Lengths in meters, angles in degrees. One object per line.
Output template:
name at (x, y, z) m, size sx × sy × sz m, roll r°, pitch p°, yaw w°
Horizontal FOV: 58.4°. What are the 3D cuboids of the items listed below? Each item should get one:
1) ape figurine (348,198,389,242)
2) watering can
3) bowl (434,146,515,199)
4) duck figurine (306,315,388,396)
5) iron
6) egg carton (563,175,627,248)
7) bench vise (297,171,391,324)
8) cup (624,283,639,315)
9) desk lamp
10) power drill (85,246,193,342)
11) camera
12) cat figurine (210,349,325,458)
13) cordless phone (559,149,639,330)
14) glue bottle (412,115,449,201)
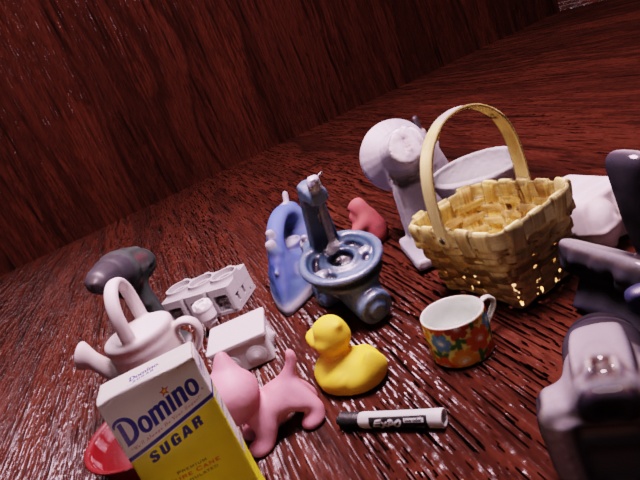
ape figurine at (0.081, -0.036, 1.054) m, size 0.075 × 0.092 × 0.078 m, roll -3°, pitch 28°, yaw 47°
watering can at (-0.254, 0.145, 0.798) m, size 0.173 × 0.194 × 0.100 m, roll -30°, pitch 19°, yaw -17°
bowl at (0.283, -0.100, 1.011) m, size 0.167 × 0.075 × 0.167 m, roll -21°, pitch 18°, yaw 8°
duck figurine at (0.025, 0.129, 0.674) m, size 0.104 × 0.086 × 0.078 m, roll -3°, pitch 28°, yaw 47°
iron at (-0.056, 0.011, 1.011) m, size 0.118 × 0.142 × 0.258 m, roll -19°, pitch 19°, yaw 15°
egg carton at (0.349, -0.038, 0.767) m, size 0.107 × 0.069 × 0.150 m, roll -30°, pitch 19°, yaw -19°
bench vise at (-0.001, 0.009, 0.824) m, size 0.122 × 0.220 × 0.206 m, roll -36°, pitch 22°, yaw -32°
cup at (0.320, 0.067, 0.467) m, size 0.117 × 0.095 × 0.092 m, roll -13°, pitch 21°, yaw 30°
desk lamp at (0.150, -0.089, 0.922) m, size 0.118 × 0.214 × 0.203 m, roll -24°, pitch 18°, yaw 1°
power drill at (-0.289, 0.105, 0.928) m, size 0.075 × 0.209 × 0.229 m, roll -24°, pitch 18°, yaw 0°
camera at (0.243, 0.105, 0.447) m, size 0.142 × 0.101 × 0.137 m, roll -15°, pitch 20°, yaw 25°
cat figurine at (-0.072, 0.169, 0.629) m, size 0.128 × 0.118 × 0.067 m, roll -28°, pitch 19°, yaw -12°
cordless phone at (0.298, -0.009, 0.564) m, size 0.094 × 0.185 × 0.147 m, roll -29°, pitch 19°, yaw -14°
glue bottle at (0.211, -0.160, 1.107) m, size 0.078 × 0.173 × 0.037 m, roll -37°, pitch 23°, yaw -35°
